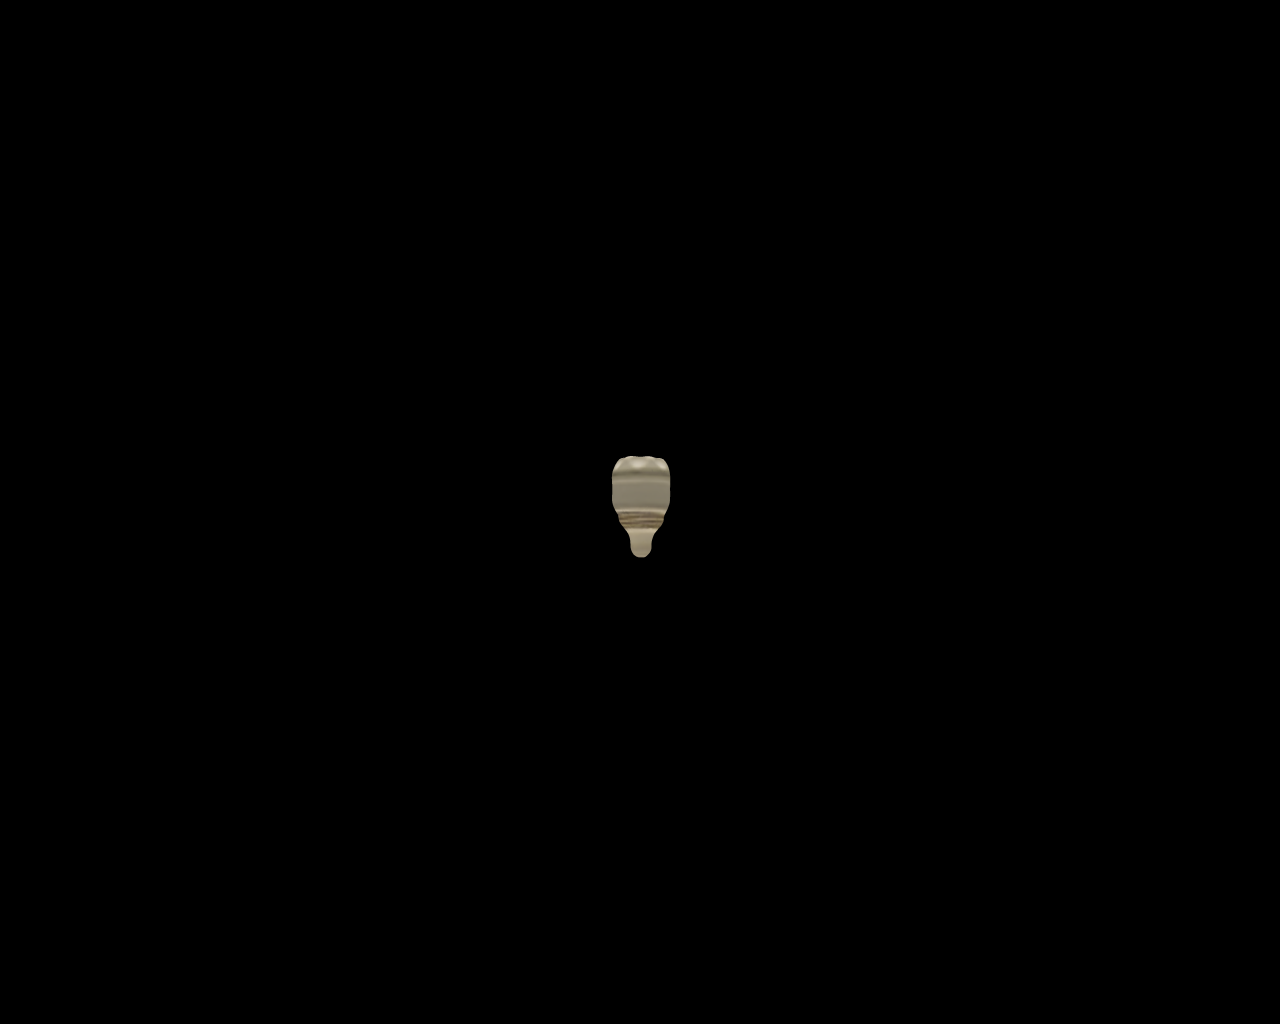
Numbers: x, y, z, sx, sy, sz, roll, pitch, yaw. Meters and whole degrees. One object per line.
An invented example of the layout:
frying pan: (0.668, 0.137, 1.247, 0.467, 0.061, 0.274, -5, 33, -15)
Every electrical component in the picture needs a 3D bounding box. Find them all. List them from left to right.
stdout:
electrical component: (0.001, -0.003, 0.650, 0.035, 0.061, 0.035, 0, -3, 0)
